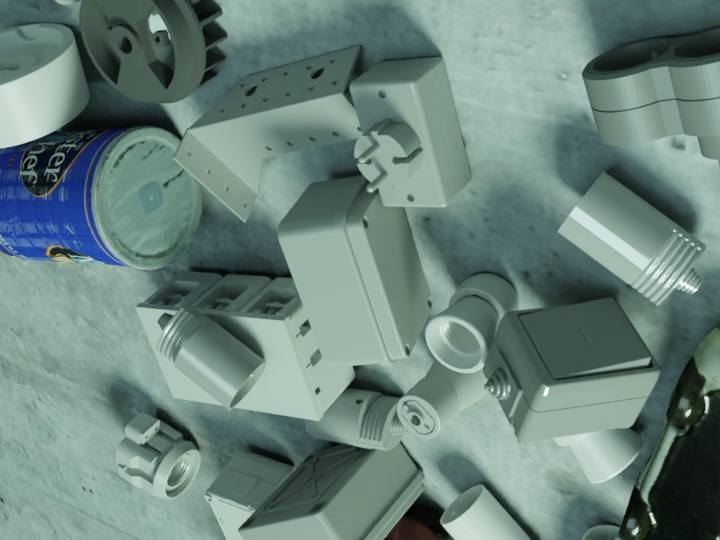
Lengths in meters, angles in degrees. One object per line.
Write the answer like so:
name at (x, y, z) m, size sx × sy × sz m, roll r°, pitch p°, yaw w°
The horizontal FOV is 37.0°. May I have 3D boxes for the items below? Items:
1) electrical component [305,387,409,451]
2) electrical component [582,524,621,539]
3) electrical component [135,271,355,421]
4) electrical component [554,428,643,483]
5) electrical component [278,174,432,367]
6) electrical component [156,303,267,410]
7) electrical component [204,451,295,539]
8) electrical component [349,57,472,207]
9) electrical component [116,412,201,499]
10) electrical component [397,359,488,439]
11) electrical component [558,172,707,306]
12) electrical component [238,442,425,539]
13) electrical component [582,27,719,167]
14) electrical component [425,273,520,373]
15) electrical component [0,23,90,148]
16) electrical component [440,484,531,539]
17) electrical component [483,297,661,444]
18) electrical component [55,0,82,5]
electrical component at (0.003, 0.113, 0.819) m, size 0.081 × 0.043 × 0.043 m, roll 5°, pitch 124°, yaw 34°
electrical component at (0.189, 0.231, 0.766) m, size 0.079 × 0.044 × 0.077 m, roll 22°, pitch 132°, yaw 22°
electrical component at (-0.086, 0.054, 0.828) m, size 0.150 × 0.062 × 0.089 m, roll 3°, pitch 123°, yaw 35°
electrical component at (0.150, 0.104, 0.701) m, size 0.055 × 0.045 × 0.045 m, roll 49°, pitch 137°, yaw -3°
electrical component at (0.000, 0.000, 0.708) m, size 0.057 × 0.078 × 0.113 m, roll -7°, pitch 117°, yaw 24°
electrical component at (-0.112, 0.058, 0.772) m, size 0.081 × 0.043 × 0.043 m, roll 37°, pitch 136°, yaw 8°
electrical component at (-0.085, 0.213, 0.952) m, size 0.062 × 0.061 × 0.096 m, roll 12°, pitch 136°, yaw 31°
electrical component at (0.022, -0.073, 0.642) m, size 0.047 × 0.076 × 0.083 m, roll 3°, pitch 123°, yaw 35°
electrical component at (-0.186, 0.176, 1.000) m, size 0.057 × 0.058 × 0.078 m, roll 25°, pitch 133°, yaw 24°
electrical component at (0.055, 0.086, 0.741) m, size 0.044 × 0.065 × 0.044 m, roll 20°, pitch 126°, yaw 29°
electrical component at (0.157, -0.015, 0.608) m, size 0.081 × 0.043 × 0.043 m, roll 38°, pitch 136°, yaw 8°
electrical component at (-0.022, 0.186, 0.845) m, size 0.109 × 0.109 × 0.056 m, roll -24°, pitch 102°, yaw 45°
electrical component at (0.184, -0.078, 0.533) m, size 0.138 × 0.052 × 0.073 m, roll -3°, pitch 119°, yaw 38°
electrical component at (0.074, 0.033, 0.697) m, size 0.045 × 0.055 × 0.045 m, roll 20°, pitch 131°, yaw 24°
electrical component at (-0.251, -0.129, 0.788) m, size 0.108 × 0.108 × 0.060 m, roll 11°, pitch 132°, yaw 31°
electrical component at (0.103, 0.207, 0.813) m, size 0.081 × 0.043 × 0.043 m, roll 49°, pitch 137°, yaw -4°
electrical component at (0.120, 0.058, 0.643) m, size 0.061 × 0.096 × 0.061 m, roll 104°, pitch 153°, yaw -42°
electrical component at (-0.200, -0.215, 0.721) m, size 0.047 × 0.055 × 0.055 m, roll 43°, pitch 137°, yaw 8°
